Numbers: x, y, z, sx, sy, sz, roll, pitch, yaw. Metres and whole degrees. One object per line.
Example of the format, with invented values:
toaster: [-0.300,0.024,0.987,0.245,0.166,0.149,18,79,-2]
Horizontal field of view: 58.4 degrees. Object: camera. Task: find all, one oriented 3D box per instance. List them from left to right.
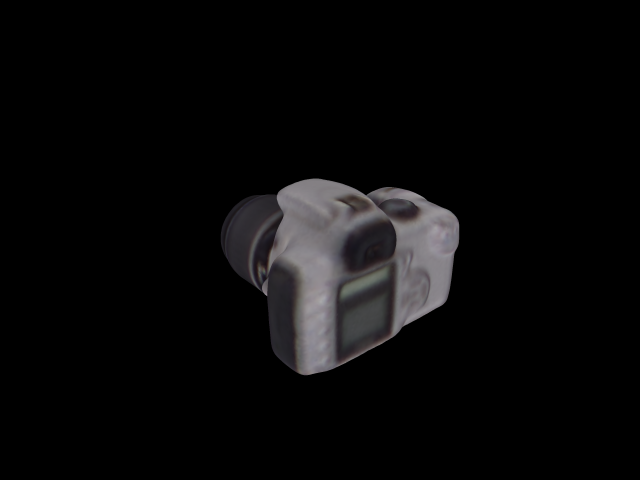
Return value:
camera: [0.004,0.001,0.400,0.143,0.101,0.136,-21,33,-36]
